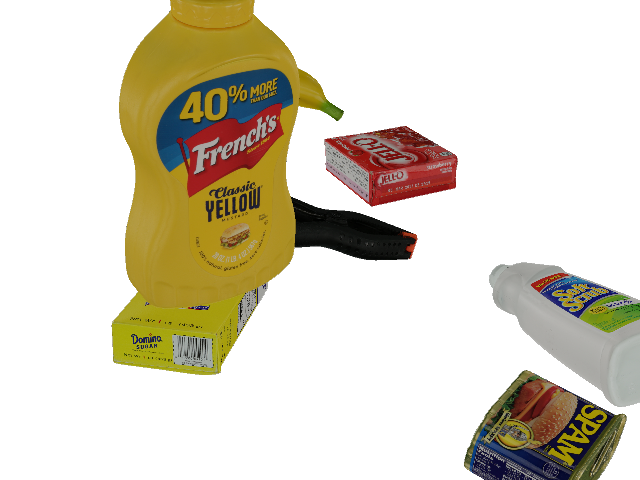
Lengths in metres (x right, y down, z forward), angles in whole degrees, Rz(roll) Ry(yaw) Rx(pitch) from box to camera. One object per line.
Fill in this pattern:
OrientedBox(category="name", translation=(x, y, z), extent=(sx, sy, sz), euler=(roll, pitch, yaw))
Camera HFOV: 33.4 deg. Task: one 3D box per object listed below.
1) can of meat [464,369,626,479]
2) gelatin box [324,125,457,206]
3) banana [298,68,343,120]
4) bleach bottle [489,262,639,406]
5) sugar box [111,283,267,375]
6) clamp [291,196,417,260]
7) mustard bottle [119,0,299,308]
OrientedBox(category="can of meat", translation=(0.169, 0.153, 0.803), extent=(0.084, 0.057, 0.101), euler=(26, 41, 26))
OrientedBox(category="gelatin box", translation=(0.053, -0.060, 0.825), extent=(0.073, 0.030, 0.089), euler=(-11, 25, -20))
OrientedBox(category="banana", translation=(-0.051, -0.135, 0.997), extent=(0.070, 0.037, 0.197), euler=(42, 33, 21))
OrientedBox(category="bleach bottle", translation=(0.237, 0.073, 1.024), extent=(0.102, 0.068, 0.251), euler=(-15, 21, -21))
OrientedBox(category="sugar box", translation=(-0.110, 0.056, 0.949), extent=(0.093, 0.048, 0.176), euler=(6, 25, 9))
OrientedBox(category="clamp", translation=(0.009, -0.010, 1.208), extent=(0.210, 0.036, 0.164), euler=(14, 21, -7))
OrientedBox(category="mustard bottle", translation=(-0.056, -0.059, 0.557), extent=(0.096, 0.192, 0.058), euler=(-17, 39, -28))
